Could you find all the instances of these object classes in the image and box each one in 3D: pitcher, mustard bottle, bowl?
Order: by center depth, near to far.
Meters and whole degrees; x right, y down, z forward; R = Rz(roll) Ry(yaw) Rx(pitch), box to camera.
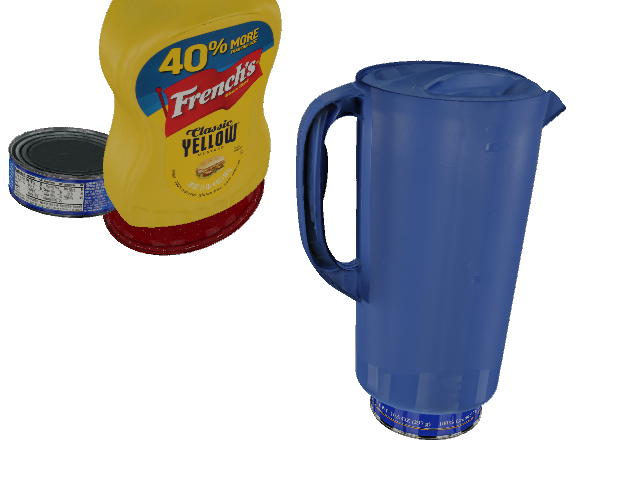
[{"bbox_3d":[-0.067,-0.093,0.560,0.096,0.058,0.192,-20,-35,-24],"label":"mustard bottle"},{"bbox_3d":[0.074,-0.003,0.764,0.149,0.243,0.144,14,23,28],"label":"pitcher"},{"bbox_3d":[-0.137,-0.062,1.018,0.162,0.162,0.055,0,-42,13],"label":"bowl"}]

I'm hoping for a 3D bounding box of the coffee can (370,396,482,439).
[{"bbox_3d":[0.098,0.088,0.940,0.103,0.140,0.103,1,28,-1],"label":"coffee can"}]

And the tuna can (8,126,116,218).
[{"bbox_3d":[-0.177,-0.049,0.758,0.086,0.034,0.086,8,27,-4],"label":"tuna can"}]
